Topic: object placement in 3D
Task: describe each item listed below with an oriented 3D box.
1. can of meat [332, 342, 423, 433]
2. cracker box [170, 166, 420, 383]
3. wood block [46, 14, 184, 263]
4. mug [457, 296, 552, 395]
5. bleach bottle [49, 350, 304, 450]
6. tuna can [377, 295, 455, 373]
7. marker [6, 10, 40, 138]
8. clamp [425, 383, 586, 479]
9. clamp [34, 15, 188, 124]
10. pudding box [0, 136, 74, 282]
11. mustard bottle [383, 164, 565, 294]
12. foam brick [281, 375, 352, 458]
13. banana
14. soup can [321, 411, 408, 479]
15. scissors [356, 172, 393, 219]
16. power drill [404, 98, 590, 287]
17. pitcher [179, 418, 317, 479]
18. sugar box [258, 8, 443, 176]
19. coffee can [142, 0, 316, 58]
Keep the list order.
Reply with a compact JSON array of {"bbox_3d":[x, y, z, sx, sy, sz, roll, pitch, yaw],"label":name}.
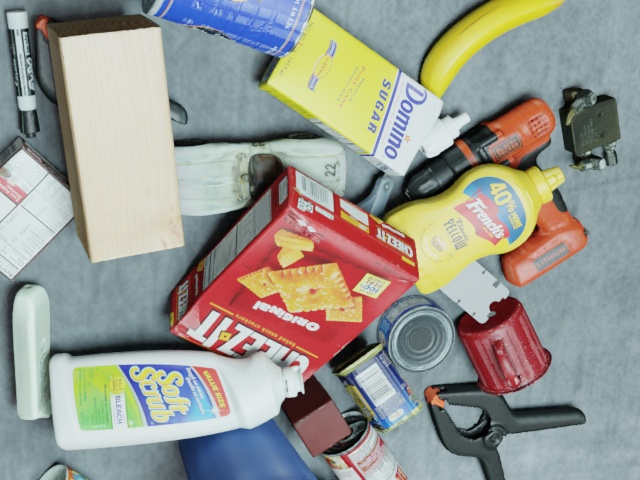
[{"bbox_3d":[0.063,0.164,1.176,0.057,0.102,0.084,-34,88,-9],"label":"can of meat"},{"bbox_3d":[-0.029,0.048,1.092,0.164,0.072,0.214,30,124,-24],"label":"cracker box"},{"bbox_3d":[-0.188,-0.096,0.987,0.090,0.090,0.206,-11,112,-18],"label":"wood block"},{"bbox_3d":[0.209,0.124,1.222,0.093,0.117,0.081,-23,110,14],"label":"mug"},{"bbox_3d":[-0.143,0.151,1.089,0.251,0.068,0.102,-8,78,1],"label":"bleach bottle"},{"bbox_3d":[0.111,0.109,1.226,0.086,0.034,0.086,-6,109,-17],"label":"tuna can"},{"bbox_3d":[-0.282,-0.156,1.015,0.020,0.020,0.121,-7,110,-16],"label":"marker"},{"bbox_3d":[0.206,0.244,1.301,0.209,0.036,0.164,26,99,-21],"label":"clamp"},{"bbox_3d":[-0.224,-0.136,1.031,0.120,0.039,0.171,-47,113,-5],"label":"clamp"},{"bbox_3d":[-0.297,-0.029,1.043,0.113,0.039,0.090,-44,117,2],"label":"pudding box"},{"bbox_3d":[0.170,-0.026,1.130,0.191,0.058,0.096,-28,99,3],"label":"mustard bottle"},{"bbox_3d":[-0.008,0.195,1.192,0.053,0.078,0.051,-31,113,-6],"label":"foam brick"},{"bbox_3d":[0.174,-0.217,1.139,0.198,0.037,0.069,-40,145,1],"label":"banana"},{"bbox_3d":[0.050,0.258,1.237,0.068,0.068,0.102,-36,115,-4],"label":"soup can"},{"bbox_3d":[0.053,-0.053,1.138,0.096,0.016,0.202,6,100,-42],"label":"scissors"},{"bbox_3d":[0.205,-0.041,1.193,0.184,0.057,0.187,-31,116,0],"label":"power drill"},{"bbox_3d":[-0.064,0.260,1.103,0.145,0.243,0.149,-14,112,-14],"label":"pitcher"},{"bbox_3d":[0.034,-0.149,1.091,0.176,0.048,0.093,31,85,-17],"label":"sugar box"},{"bbox_3d":[-0.085,-0.241,1.005,0.140,0.103,0.103,15,103,-22],"label":"coffee can"}]
